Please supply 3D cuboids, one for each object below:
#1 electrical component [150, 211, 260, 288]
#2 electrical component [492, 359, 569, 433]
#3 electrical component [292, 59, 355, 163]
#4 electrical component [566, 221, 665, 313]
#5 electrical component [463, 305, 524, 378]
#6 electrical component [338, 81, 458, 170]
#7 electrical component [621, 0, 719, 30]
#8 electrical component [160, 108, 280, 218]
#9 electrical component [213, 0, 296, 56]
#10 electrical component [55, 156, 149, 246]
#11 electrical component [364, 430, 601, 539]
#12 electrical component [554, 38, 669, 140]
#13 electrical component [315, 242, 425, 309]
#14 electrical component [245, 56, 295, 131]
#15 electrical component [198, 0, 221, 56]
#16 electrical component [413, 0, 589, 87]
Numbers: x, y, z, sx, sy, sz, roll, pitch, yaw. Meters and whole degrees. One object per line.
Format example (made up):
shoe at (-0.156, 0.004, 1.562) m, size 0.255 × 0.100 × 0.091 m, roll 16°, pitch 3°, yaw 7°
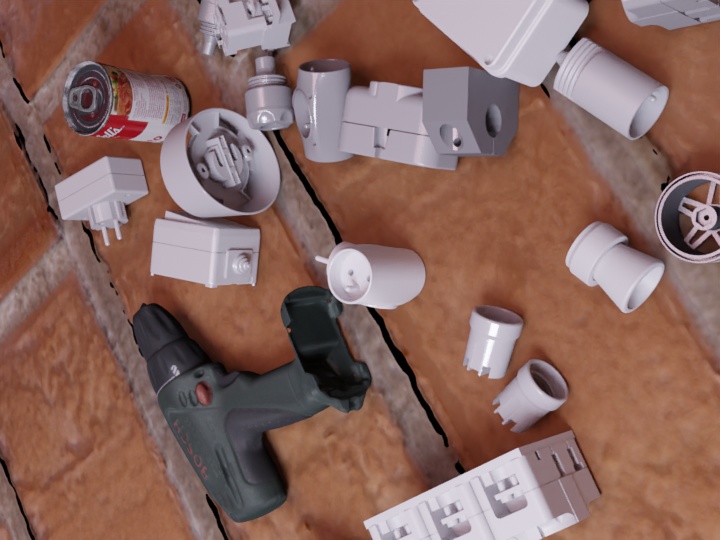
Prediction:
electrical component at (-0.136, -0.020, 0.981) m, size 0.096 × 0.062 × 0.061 m, roll 10°, pitch 97°, yaw 35°
electrical component at (0.127, 0.096, 0.810) m, size 0.046 × 0.040 × 0.040 m, roll -50°, pitch 64°, yaw 33°
electrical component at (-0.034, -0.140, 0.911) m, size 0.079 × 0.044 × 0.077 m, roll -134°, pitch 36°, yaw -58°
electrical component at (0.181, -0.003, 0.765) m, size 0.055 × 0.045 × 0.045 m, roll 41°, pitch 113°, yaw 28°
electrical component at (0.101, 0.055, 0.828) m, size 0.040 × 0.040 × 0.046 m, roll 24°, pitch 111°, yaw 33°
electrical component at (0.034, -0.117, 0.862) m, size 0.095 × 0.054 × 0.059 m, roll 15°, pitch 100°, yaw 34°
electrical component at (0.208, -0.193, 0.713) m, size 0.056 × 0.089 × 0.050 m, roll -5°, pitch 88°, yaw 36°
electrical component at (-0.124, -0.093, 0.952) m, size 0.064 × 0.099 × 0.099 m, roll -9°, pitch 86°, yaw 42°
electrical component at (-0.094, -0.217, 0.937) m, size 0.081 × 0.064 × 0.042 m, roll 121°, pitch 130°, yaw -71°
electrical component at (-0.254, -0.063, 1.074) m, size 0.083 × 0.047 × 0.075 m, roll -22°, pitch 78°, yaw 34°
electrical component at (0.093, 0.183, 0.805) m, size 0.150 × 0.089 × 0.061 m, roll -33°, pitch 73°, yaw 32°
electrical component at (0.174, -0.132, 0.768) m, size 0.081 × 0.043 × 0.043 m, roll 41°, pitch 114°, yaw 28°
electrical component at (0.000, 0.000, 0.875) m, size 0.079 × 0.077 × 0.044 m, roll 18°, pitch 102°, yaw 35°
electrical component at (-0.081, -0.156, 0.950) m, size 0.043 × 0.043 × 0.062 m, roll -10°, pitch 84°, yaw 35°
electrical component at (-0.133, -0.229, 0.992) m, size 0.035 × 0.035 × 0.061 m, roll 27°, pitch 109°, yaw 32°
electrical component at (0.101, -0.198, 0.798) m, size 0.113 × 0.057 × 0.078 m, roll 50°, pitch 118°, yaw 36°
